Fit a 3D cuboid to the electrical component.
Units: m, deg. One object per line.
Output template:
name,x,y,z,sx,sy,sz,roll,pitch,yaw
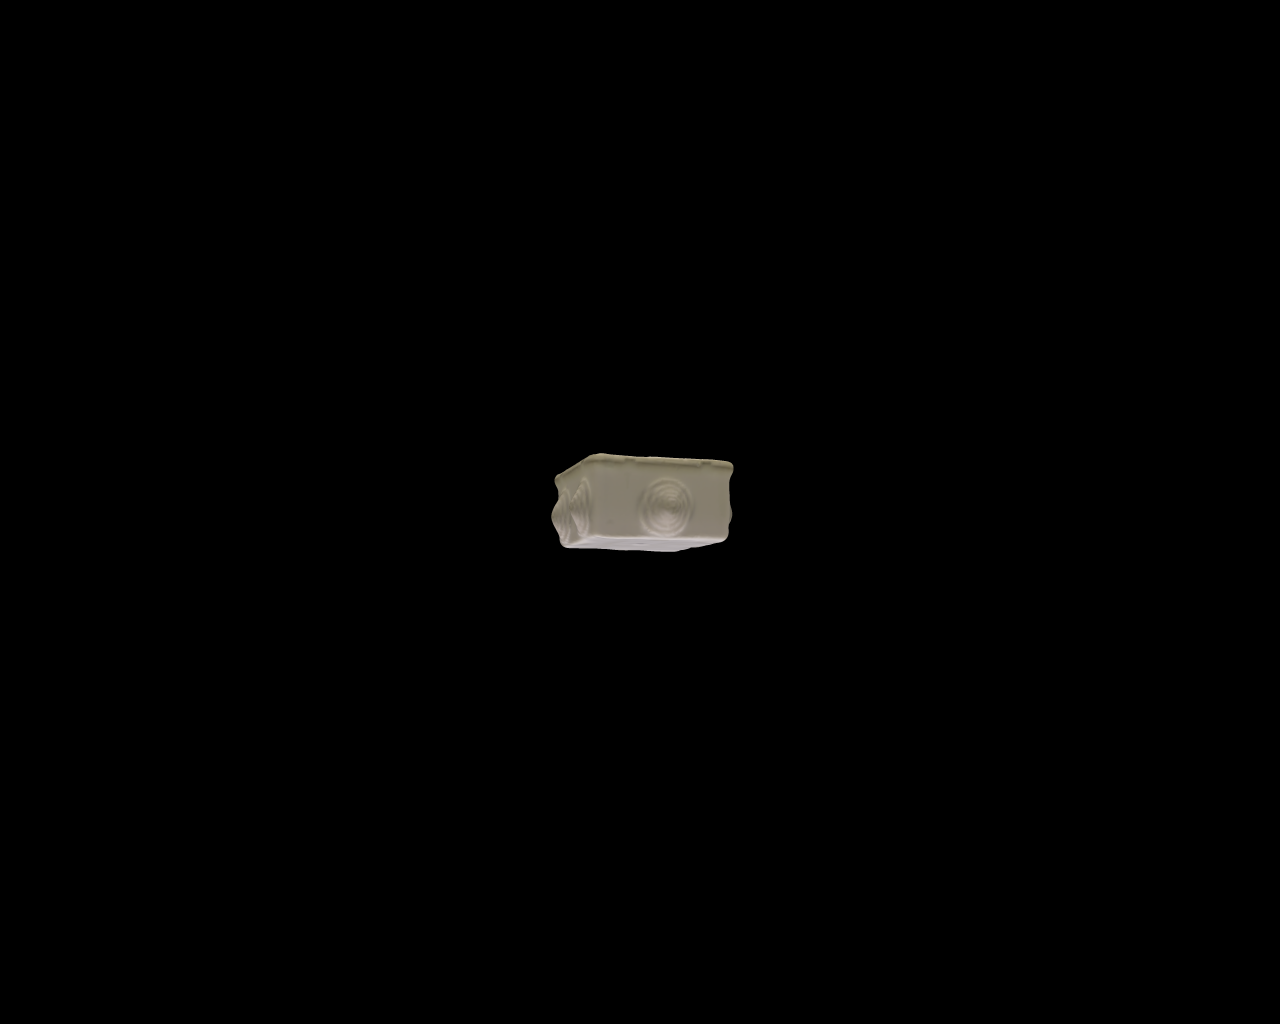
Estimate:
electrical component,0.001,-0.003,0.650,0.100,0.048,0.099,2,-7,-19
